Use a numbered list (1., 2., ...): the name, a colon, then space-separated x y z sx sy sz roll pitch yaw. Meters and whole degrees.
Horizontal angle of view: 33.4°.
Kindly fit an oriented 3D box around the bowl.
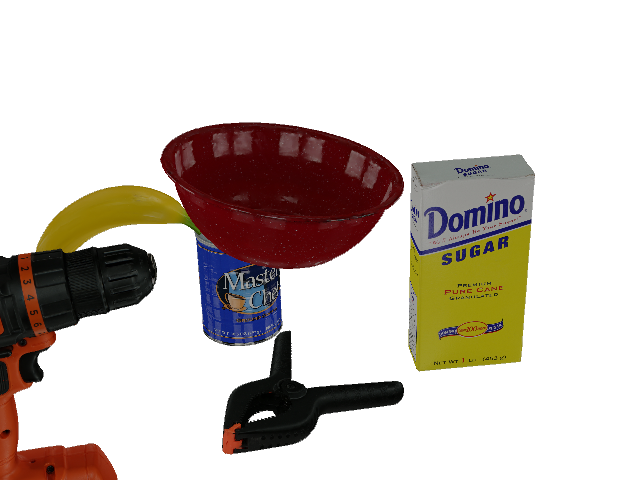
1. bowl: -0.027 -0.026 0.715 0.162 0.055 0.162 6 25 -3

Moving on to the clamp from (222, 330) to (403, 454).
1. clamp: -0.021 0.165 1.099 0.165 0.036 0.209 17 27 24

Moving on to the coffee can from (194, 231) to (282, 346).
1. coffee can: -0.101 0.045 1.328 0.103 0.140 0.103 -1 26 0

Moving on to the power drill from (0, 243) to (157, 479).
1. power drill: -0.187 0.096 0.701 0.184 0.188 0.057 -11 26 -8

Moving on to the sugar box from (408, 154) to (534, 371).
1. sugar box: 0.121 0.021 0.872 0.093 0.176 0.048 -5 30 -5

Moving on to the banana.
1. banana: -0.206 -0.013 1.010 0.198 0.069 0.037 -13 18 27
